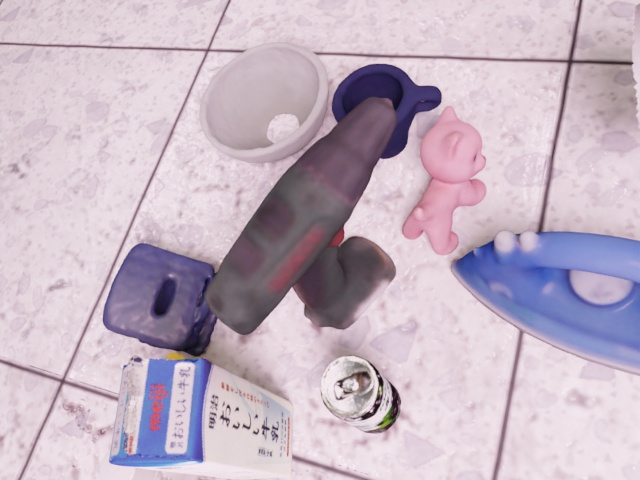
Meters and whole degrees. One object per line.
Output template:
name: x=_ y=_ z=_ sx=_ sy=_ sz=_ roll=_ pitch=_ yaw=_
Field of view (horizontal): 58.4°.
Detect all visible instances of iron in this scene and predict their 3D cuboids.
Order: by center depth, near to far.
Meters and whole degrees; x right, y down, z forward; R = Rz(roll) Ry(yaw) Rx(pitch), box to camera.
iron: x=0.232 y=0.031 z=0.489 sx=0.257 sy=0.142 sz=0.119 roll=13 pitch=71 yaw=23

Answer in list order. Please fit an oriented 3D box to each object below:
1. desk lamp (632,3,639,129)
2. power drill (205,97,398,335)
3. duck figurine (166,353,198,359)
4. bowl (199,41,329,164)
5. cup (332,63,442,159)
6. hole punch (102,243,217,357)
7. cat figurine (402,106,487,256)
desk lamp: x=0.354 y=-0.110 z=0.472 sx=0.202 sy=0.214 sz=0.118 roll=5 pitch=68 yaw=21
power drill: x=0.005 y=0.002 z=0.540 sx=0.075 sy=0.209 sz=0.230 roll=39 pitch=83 yaw=29
duck figurine: x=-0.151 y=0.165 z=0.587 sx=0.077 sy=0.086 sz=0.104 roll=6 pitch=68 yaw=21
bowl: x=-0.060 y=-0.158 z=0.713 sx=0.167 sy=0.075 sz=0.167 roll=-7 pitch=64 yaw=15
cup: x=0.081 y=-0.137 z=0.644 sx=0.117 sy=0.095 sz=0.091 roll=-4 pitch=65 yaw=17
hole punch: x=-0.168 y=0.065 z=0.636 sx=0.100 sy=0.091 sz=0.109 roll=8 pitch=69 yaw=22
cat figurine: x=0.126 y=-0.065 z=0.583 sx=0.067 sy=0.118 sz=0.128 roll=23 pitch=75 yaw=26
